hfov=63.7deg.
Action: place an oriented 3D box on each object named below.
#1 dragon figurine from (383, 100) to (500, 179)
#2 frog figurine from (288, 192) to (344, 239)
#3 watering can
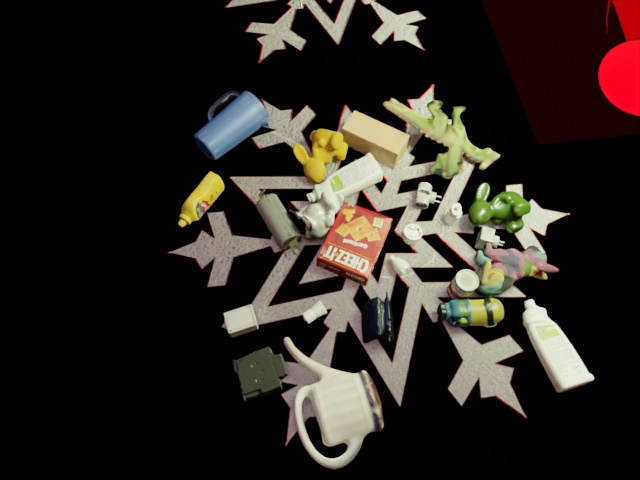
[{"bbox_3d":[0.396,-0.317,1.682,0.410,0.247,0.120,6,-24,-14],"label":"dragon figurine"},{"bbox_3d":[0.005,-0.079,1.577,0.161,0.121,0.138,-30,18,-21],"label":"frog figurine"},{"bbox_3d":[0.034,0.395,1.334,0.225,0.354,0.102,-13,-26,-8],"label":"watering can"}]
